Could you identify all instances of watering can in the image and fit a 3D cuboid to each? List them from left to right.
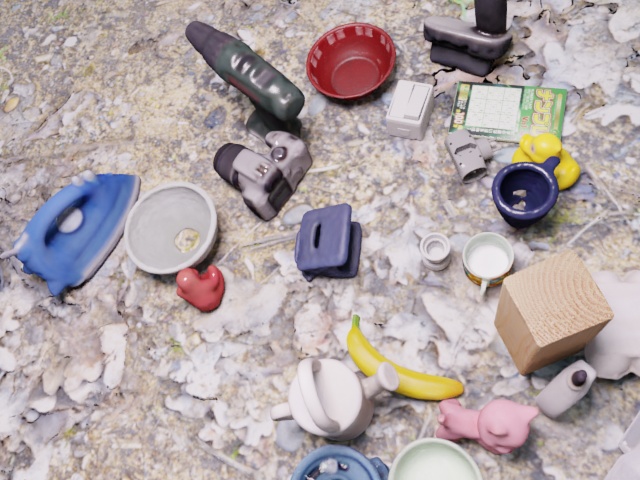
[{"bbox_3d":[0.016,0.205,0.760,0.173,0.194,0.100,-39,65,-3],"label":"watering can"}]

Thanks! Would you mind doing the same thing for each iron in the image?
[{"bbox_3d":[-0.428,-0.039,0.993,0.118,0.142,0.258,29,78,22],"label":"iron"}]

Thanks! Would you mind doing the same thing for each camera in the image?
[{"bbox_3d":[-0.108,-0.130,0.974,0.136,0.101,0.143,31,79,22],"label":"camera"}]

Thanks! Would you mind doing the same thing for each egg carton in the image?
[{"bbox_3d":[0.409,0.113,0.771,0.107,0.069,0.150,-1,69,13],"label":"egg carton"}]

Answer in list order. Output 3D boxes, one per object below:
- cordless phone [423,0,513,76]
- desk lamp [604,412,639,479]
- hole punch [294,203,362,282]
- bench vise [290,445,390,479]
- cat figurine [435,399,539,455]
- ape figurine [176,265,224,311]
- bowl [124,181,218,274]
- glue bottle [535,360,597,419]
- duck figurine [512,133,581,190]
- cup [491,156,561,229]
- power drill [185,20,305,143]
[{"bbox_3d":[0.241,-0.370,0.939,0.147,0.185,0.094,20,75,20],"label":"cordless phone"},{"bbox_3d":[0.409,0.240,0.641,0.117,0.214,0.203,34,80,23],"label":"desk lamp"},{"bbox_3d":[0.008,0.003,0.899,0.101,0.091,0.108,1,69,14],"label":"hole punch"},{"bbox_3d":[-0.010,0.340,0.699,0.207,0.220,0.121,-43,65,-6],"label":"bench vise"},{"bbox_3d":[0.213,0.239,0.742,0.127,0.118,0.067,2,69,15],"label":"cat figurine"},{"bbox_3d":[-0.199,0.072,0.921,0.077,0.092,0.076,-15,66,8],"label":"ape figurine"},{"bbox_3d":[-0.241,-0.011,0.973,0.167,0.075,0.167,-5,68,12],"label":"bowl"},{"bbox_3d":[0.311,0.180,0.711,0.078,0.173,0.037,-44,65,-6],"label":"glue bottle"},{"bbox_3d":[0.347,-0.127,0.872,0.104,0.086,0.077,32,79,23],"label":"duck figurine"},{"bbox_3d":[0.309,-0.067,0.852,0.118,0.095,0.091,-45,66,-6],"label":"cup"},{"bbox_3d":[-0.111,-0.250,0.963,0.229,0.209,0.076,36,81,23],"label":"power drill"}]
